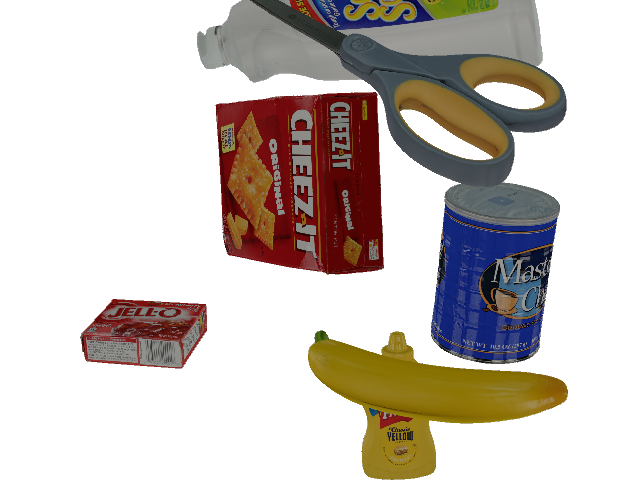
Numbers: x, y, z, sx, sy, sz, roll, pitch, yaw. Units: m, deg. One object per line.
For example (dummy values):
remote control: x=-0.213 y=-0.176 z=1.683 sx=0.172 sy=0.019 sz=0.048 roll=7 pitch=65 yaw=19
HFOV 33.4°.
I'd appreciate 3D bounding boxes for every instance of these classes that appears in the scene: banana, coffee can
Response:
banana: x=0.066 y=0.094 z=0.734 sx=0.198 sy=0.037 sz=0.069 roll=11 pitch=35 yaw=29
coffee can: x=0.159 y=0.028 z=0.980 sx=0.103 sy=0.140 sz=0.103 roll=3 pitch=21 yaw=-1

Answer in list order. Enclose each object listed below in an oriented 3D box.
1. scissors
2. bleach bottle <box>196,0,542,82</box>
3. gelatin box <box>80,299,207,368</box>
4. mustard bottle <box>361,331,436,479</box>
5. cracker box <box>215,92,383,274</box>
scissors: x=0.041 y=-0.094 z=0.530 sx=0.096 sy=0.016 sz=0.202 roll=-20 pitch=47 yaw=-22
bleach bottle: x=0.031 y=-0.158 z=0.791 sx=0.251 sy=0.102 sz=0.068 roll=-9 pitch=-29 yaw=12
gelatin box: x=-0.149 y=0.078 z=0.913 sx=0.089 sy=0.030 sz=0.073 roll=3 pitch=21 yaw=11
mustard bottle: x=0.100 y=0.211 z=1.378 sx=0.096 sy=0.192 sz=0.058 roll=-2 pitch=14 yaw=-1
cracker box: x=-0.026 y=-0.058 z=1.045 sx=0.072 sy=0.164 sz=0.214 roll=-7 pitch=8 yaw=-30
